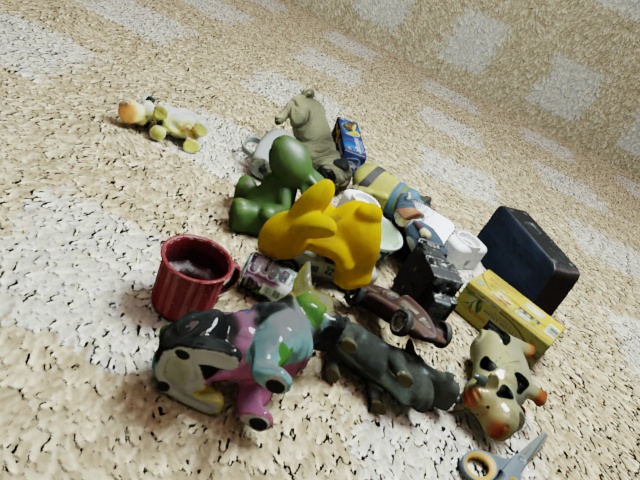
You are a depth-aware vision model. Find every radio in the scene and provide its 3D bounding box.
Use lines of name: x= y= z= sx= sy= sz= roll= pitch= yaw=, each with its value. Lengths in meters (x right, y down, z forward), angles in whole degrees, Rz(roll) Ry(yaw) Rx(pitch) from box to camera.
radio: x=0.418 y=0.039 z=1.110 sx=0.073 sy=0.131 sz=0.230 roll=9 pitch=34 yaw=-25

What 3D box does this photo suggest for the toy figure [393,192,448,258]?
toy figure: x=0.175 y=-0.022 z=0.978 sx=0.058 sy=0.064 sz=0.154 roll=-10 pitch=56 yaw=-30

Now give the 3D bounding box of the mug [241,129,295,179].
mug: x=-0.107 y=-0.173 z=1.081 sx=0.109 sy=0.080 sz=0.107 roll=28 pitch=39 yaw=-1

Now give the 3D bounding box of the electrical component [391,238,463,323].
electrical component: x=0.173 y=0.080 z=0.876 sx=0.058 sy=0.114 sz=0.134 roll=15 pitch=31 yaw=-16

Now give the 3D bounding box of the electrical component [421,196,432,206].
electrical component: x=0.220 y=-0.073 z=1.220 sx=0.078 sy=0.045 sz=0.102 roll=7 pitch=20 yaw=23

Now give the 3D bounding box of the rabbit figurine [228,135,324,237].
rabbit figurine: x=-0.060 y=-0.084 z=0.889 sx=0.159 sy=0.170 sz=0.121 roll=24 pitch=31 yaw=-5

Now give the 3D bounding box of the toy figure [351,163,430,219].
toy figure: x=0.150 y=-0.097 z=1.146 sx=0.180 sy=0.082 sz=0.089 roll=26 pitch=69 yaw=16

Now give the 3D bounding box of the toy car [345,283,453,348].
toy car: x=0.113 y=0.103 z=0.786 sx=0.089 sy=0.053 sz=0.202 roll=23 pitch=0 yaw=-25

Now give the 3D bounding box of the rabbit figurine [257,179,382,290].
rabbit figurine: x=-0.002 y=-0.004 z=0.771 sx=0.173 sy=0.162 sz=0.122 roll=1 pitch=64 yaw=-7

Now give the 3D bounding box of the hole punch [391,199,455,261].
hole punch: x=0.185 y=0.002 z=1.052 sx=0.142 sy=0.092 sz=0.116 roll=37 pitch=61 yaw=11

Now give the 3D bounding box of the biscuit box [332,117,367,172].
biscuit box: x=0.068 y=-0.231 z=1.319 sx=0.059 sy=0.062 sz=0.203 roll=15 pitch=32 yaw=-15

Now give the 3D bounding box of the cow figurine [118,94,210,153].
cow figurine: x=-0.298 y=-0.236 z=1.038 sx=0.167 sy=0.068 sz=0.098 roll=21 pitch=25 yaw=-17

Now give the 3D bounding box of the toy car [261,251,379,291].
toy car: x=0.000 y=0.031 z=0.873 sx=0.202 sy=0.056 sz=0.074 roll=16 pitch=32 yaw=-19

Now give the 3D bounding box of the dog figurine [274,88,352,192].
dog figurine: x=0.006 y=-0.211 z=1.146 sx=0.191 sy=0.172 sz=0.121 roll=33 pitch=41 yaw=24

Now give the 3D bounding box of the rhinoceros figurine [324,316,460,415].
rhinoceros figurine: x=0.095 y=0.174 z=0.722 sx=0.190 sy=0.073 sz=0.112 roll=27 pitch=20 yaw=4

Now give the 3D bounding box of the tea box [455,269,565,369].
tea box: x=0.333 y=0.137 z=0.957 sx=0.170 sy=0.068 sz=0.098 roll=41 pitch=33 yaw=25

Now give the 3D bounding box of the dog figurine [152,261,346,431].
dog figurine: x=-0.070 y=0.104 z=0.641 sx=0.192 sy=0.108 sz=0.219 roll=20 pitch=33 yaw=4

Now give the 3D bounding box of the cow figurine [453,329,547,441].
cow figurine: x=0.257 y=0.204 z=0.782 sx=0.127 sy=0.085 sz=0.195 roll=31 pitch=32 yaw=-6
